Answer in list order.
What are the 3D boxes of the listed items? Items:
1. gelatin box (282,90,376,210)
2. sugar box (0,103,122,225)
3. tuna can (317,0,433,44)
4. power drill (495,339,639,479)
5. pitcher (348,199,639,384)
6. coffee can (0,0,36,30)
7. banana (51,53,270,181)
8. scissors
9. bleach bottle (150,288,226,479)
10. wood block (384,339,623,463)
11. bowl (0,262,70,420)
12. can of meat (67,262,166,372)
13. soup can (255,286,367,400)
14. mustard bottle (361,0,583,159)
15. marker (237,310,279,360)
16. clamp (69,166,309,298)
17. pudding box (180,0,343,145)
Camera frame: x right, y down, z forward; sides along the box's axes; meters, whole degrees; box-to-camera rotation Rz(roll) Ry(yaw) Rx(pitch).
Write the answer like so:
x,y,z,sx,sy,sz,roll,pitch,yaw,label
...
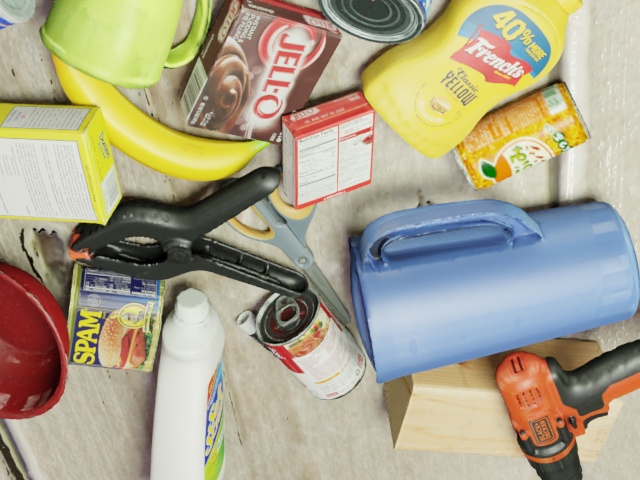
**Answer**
x,y,z,sx,sy,sz,roll,pitch,yaw,label
0.006,-0.074,0.879,0.073,0.030,0.089,-21,142,-17,gelatin box
-0.256,-0.063,0.858,0.176,0.048,0.093,6,130,12,sugar box
0.041,-0.182,0.789,0.086,0.033,0.086,16,160,6,tuna can
0.267,0.150,0.969,0.188,0.057,0.184,-22,128,9,power drill
0.148,0.033,0.937,0.243,0.149,0.145,-12,89,0,pitcher
-0.288,-0.178,0.751,0.140,0.103,0.102,-19,127,11,coffee can
-0.136,-0.095,0.872,0.197,0.037,0.069,22,89,-23,banana
-0.006,0.001,0.968,0.096,0.016,0.201,-36,122,25,scissors
-0.127,0.155,1.027,0.068,0.102,0.251,12,129,8,bleach bottle
0.177,0.152,1.055,0.206,0.091,0.090,6,126,-9,wood block
-0.279,0.077,0.937,0.162,0.055,0.162,10,120,17,bowl
-0.192,0.074,0.988,0.083,0.057,0.102,7,128,-13,can of meat
-0.007,0.098,1.008,0.068,0.068,0.102,-25,131,15,soup can
0.131,-0.151,0.833,0.192,0.058,0.096,-38,120,22,mustard bottle
-0.036,0.110,1.051,0.020,0.020,0.121,-33,123,20,marker
-0.116,-0.007,0.924,0.210,0.036,0.164,2,141,3,clamp
-0.048,-0.133,0.833,0.089,0.039,0.114,10,130,-31,pudding box
